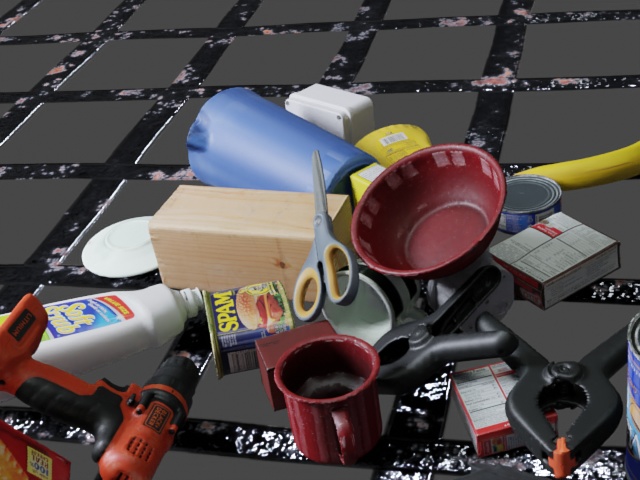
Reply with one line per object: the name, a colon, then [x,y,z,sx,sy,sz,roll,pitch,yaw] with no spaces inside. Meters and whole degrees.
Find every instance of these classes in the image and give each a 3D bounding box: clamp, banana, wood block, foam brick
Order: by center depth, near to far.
clamp: [0.218,0.120,0.907,0.164,0.036,0.210,-6,29,10]
clamp: [0.105,0.098,0.970,0.171,0.039,0.120,-37,20,11]
foam brick: [-0.017,0.119,1.019,0.078,0.051,0.053,-15,31,-10]
wood block: [-0.073,0.003,1.180,0.206,0.091,0.090,5,36,21]
banana: [0.330,-0.086,1.270,0.197,0.037,0.070,-16,13,-13]

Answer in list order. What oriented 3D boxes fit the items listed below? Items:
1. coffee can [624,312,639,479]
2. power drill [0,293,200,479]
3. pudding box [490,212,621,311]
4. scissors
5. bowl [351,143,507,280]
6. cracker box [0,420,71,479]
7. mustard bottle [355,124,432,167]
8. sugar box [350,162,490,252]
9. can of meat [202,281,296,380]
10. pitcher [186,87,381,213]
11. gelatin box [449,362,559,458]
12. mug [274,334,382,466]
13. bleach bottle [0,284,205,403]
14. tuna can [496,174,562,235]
coffee can: [0.292,0.130,0.833,0.103,0.140,0.103,-7,32,4]
power drill: [-0.207,0.127,0.970,0.187,0.057,0.184,31,26,-5]
pudding box: [0.243,0.020,1.118,0.113,0.039,0.090,-27,37,-22]
scissors: [-0.007,0.001,1.075,0.016,0.096,0.202,24,30,-34]
bowl: [0.113,-0.017,1.038,0.162,0.055,0.162,-19,45,20]
cracker box: [-0.276,0.220,0.817,0.072,0.164,0.214,-42,28,14]
mustard bottle: [0.114,-0.076,1.286,0.096,0.058,0.192,-17,32,-11]
sugar box: [0.107,-0.011,1.153,0.048,0.093,0.176,-27,35,-26]
can of meat: [-0.070,0.088,1.079,0.084,0.057,0.102,-10,32,-6]
pitcher: [-0.032,-0.090,1.297,0.149,0.145,0.243,-44,47,-20]
gelatin box: [0.162,0.147,0.947,0.073,0.030,0.089,-13,32,-4]
mug: [0.014,0.149,0.934,0.093,0.081,0.117,-14,32,-8]
bleach bottle: [-0.246,0.095,1.111,0.250,0.068,0.103,-17,32,-16]
tuna can: [0.233,-0.040,1.221,0.086,0.034,0.086,-7,32,4]
